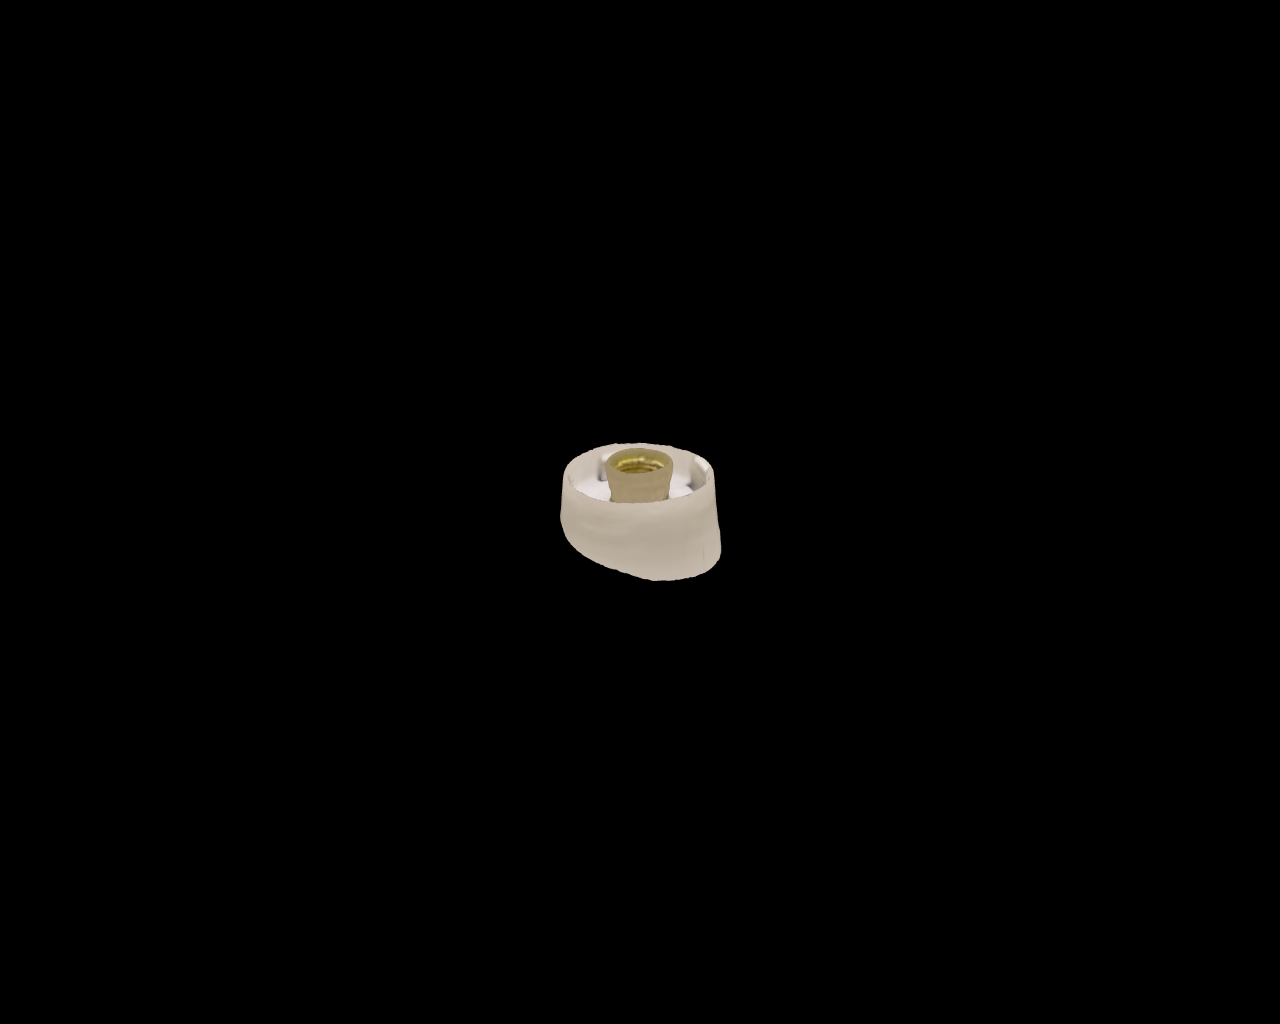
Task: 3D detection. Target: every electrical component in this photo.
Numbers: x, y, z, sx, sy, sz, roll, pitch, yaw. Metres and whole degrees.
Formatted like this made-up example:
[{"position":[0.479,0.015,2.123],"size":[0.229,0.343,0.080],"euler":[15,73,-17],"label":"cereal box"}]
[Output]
[{"position":[0.001,-0.003,0.650],"size":[0.099,0.064,0.099],"euler":[0,26,0],"label":"electrical component"}]
